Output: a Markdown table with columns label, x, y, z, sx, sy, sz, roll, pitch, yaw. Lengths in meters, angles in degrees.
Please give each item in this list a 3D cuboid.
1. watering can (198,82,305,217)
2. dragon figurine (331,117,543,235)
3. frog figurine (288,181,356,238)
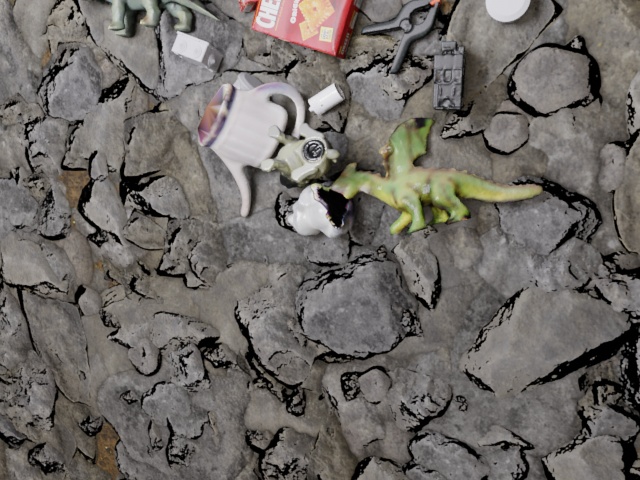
| label | x | y | z | sx | sy | sz | roll | pitch | yaw |
| --- | --- | --- | --- | --- | --- | --- | --- | --- | --- |
| watering can | -0.175 | -0.213 | 1.176 | 0.223 | 0.106 | 0.342 | 20 | 115 | -28 |
| dragon figurine | 0.225 | -0.145 | 1.087 | 0.409 | 0.122 | 0.244 | -17 | 86 | 13 |
| frog figurine | 0.004 | -0.060 | 1.189 | 0.137 | 0.125 | 0.157 | 45 | 148 | -3 |
